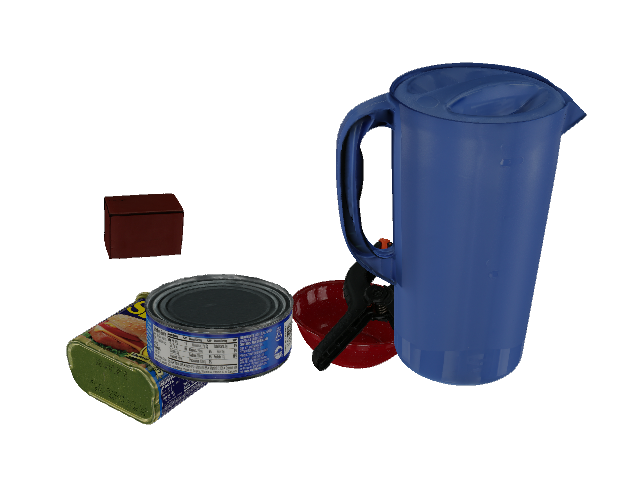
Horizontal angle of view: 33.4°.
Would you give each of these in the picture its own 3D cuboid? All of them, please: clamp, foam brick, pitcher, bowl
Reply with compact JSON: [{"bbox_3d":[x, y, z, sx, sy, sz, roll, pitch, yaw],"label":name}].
[{"bbox_3d":[0.069,0.070,1.087,0.120,0.171,0.039,11,-38,11],"label":"clamp"},{"bbox_3d":[-0.188,-0.016,1.128,0.078,0.051,0.053,-4,24,-17],"label":"foam brick"},{"bbox_3d":[0.106,-0.010,0.845,0.149,0.243,0.144,20,33,33],"label":"pitcher"},{"bbox_3d":[0.040,0.107,1.288,0.162,0.055,0.162,4,25,-2],"label":"bowl"}]

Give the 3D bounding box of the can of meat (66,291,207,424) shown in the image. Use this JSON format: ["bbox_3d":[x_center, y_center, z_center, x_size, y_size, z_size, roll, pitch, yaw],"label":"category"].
[{"bbox_3d":[-0.138,0.093,0.848,0.102,0.057,0.083,19,34,32],"label":"can of meat"}]

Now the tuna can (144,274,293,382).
[{"bbox_3d":[-0.058,0.050,0.619,0.086,0.034,0.086,1,19,-1],"label":"tuna can"}]
